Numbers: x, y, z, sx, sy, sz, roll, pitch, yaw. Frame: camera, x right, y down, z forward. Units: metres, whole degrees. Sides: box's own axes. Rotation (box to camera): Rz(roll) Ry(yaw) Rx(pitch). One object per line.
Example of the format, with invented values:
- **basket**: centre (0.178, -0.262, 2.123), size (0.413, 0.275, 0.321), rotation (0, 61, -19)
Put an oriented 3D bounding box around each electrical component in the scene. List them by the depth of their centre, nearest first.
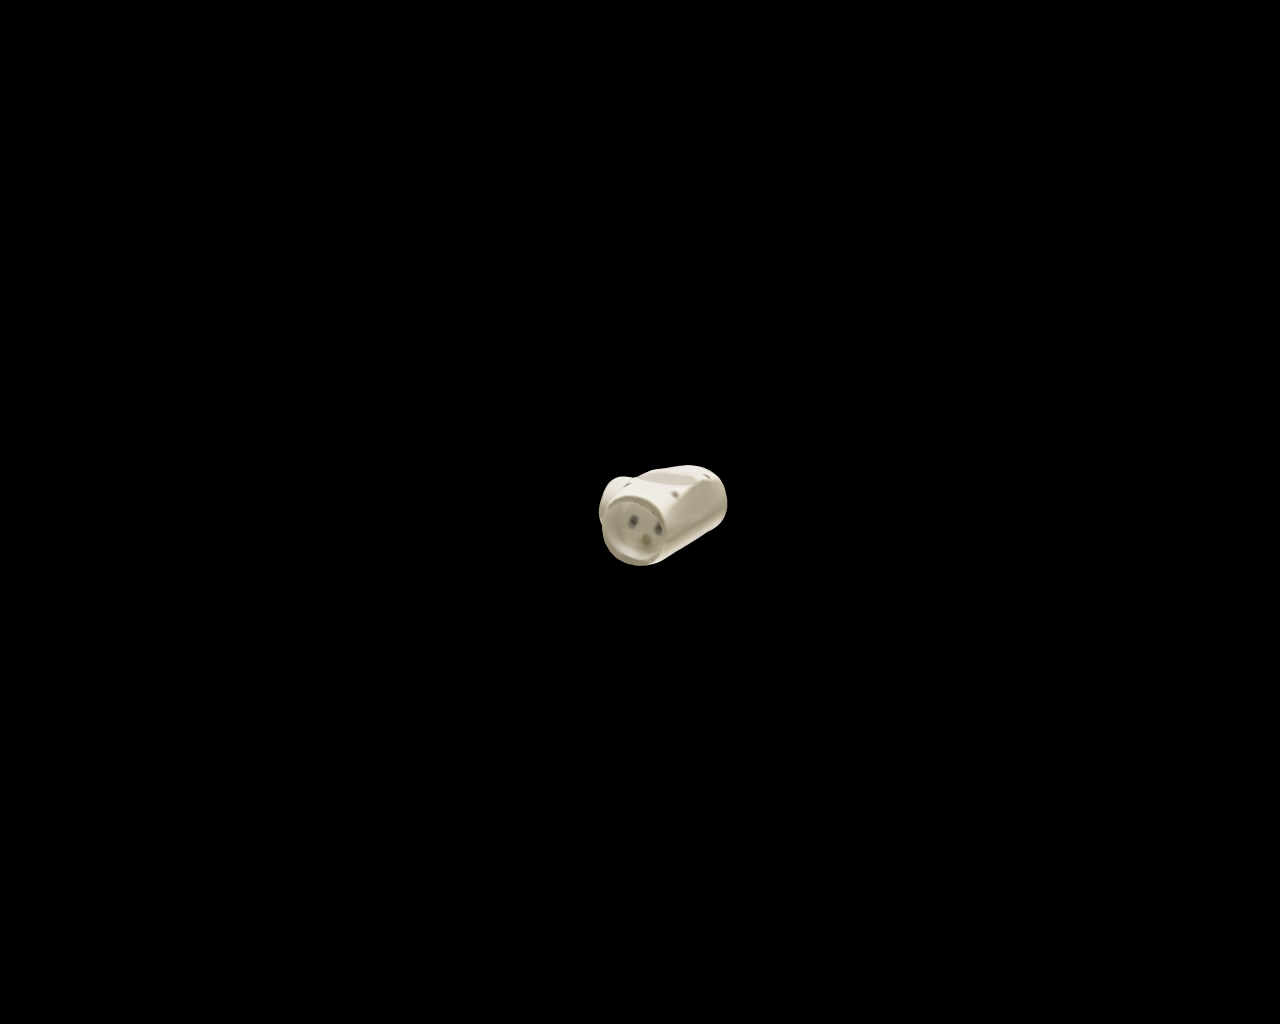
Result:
- **electrical component**: centre (0.001, -0.003, 0.650), size (0.079, 0.043, 0.077), rotation (11, 21, 30)
